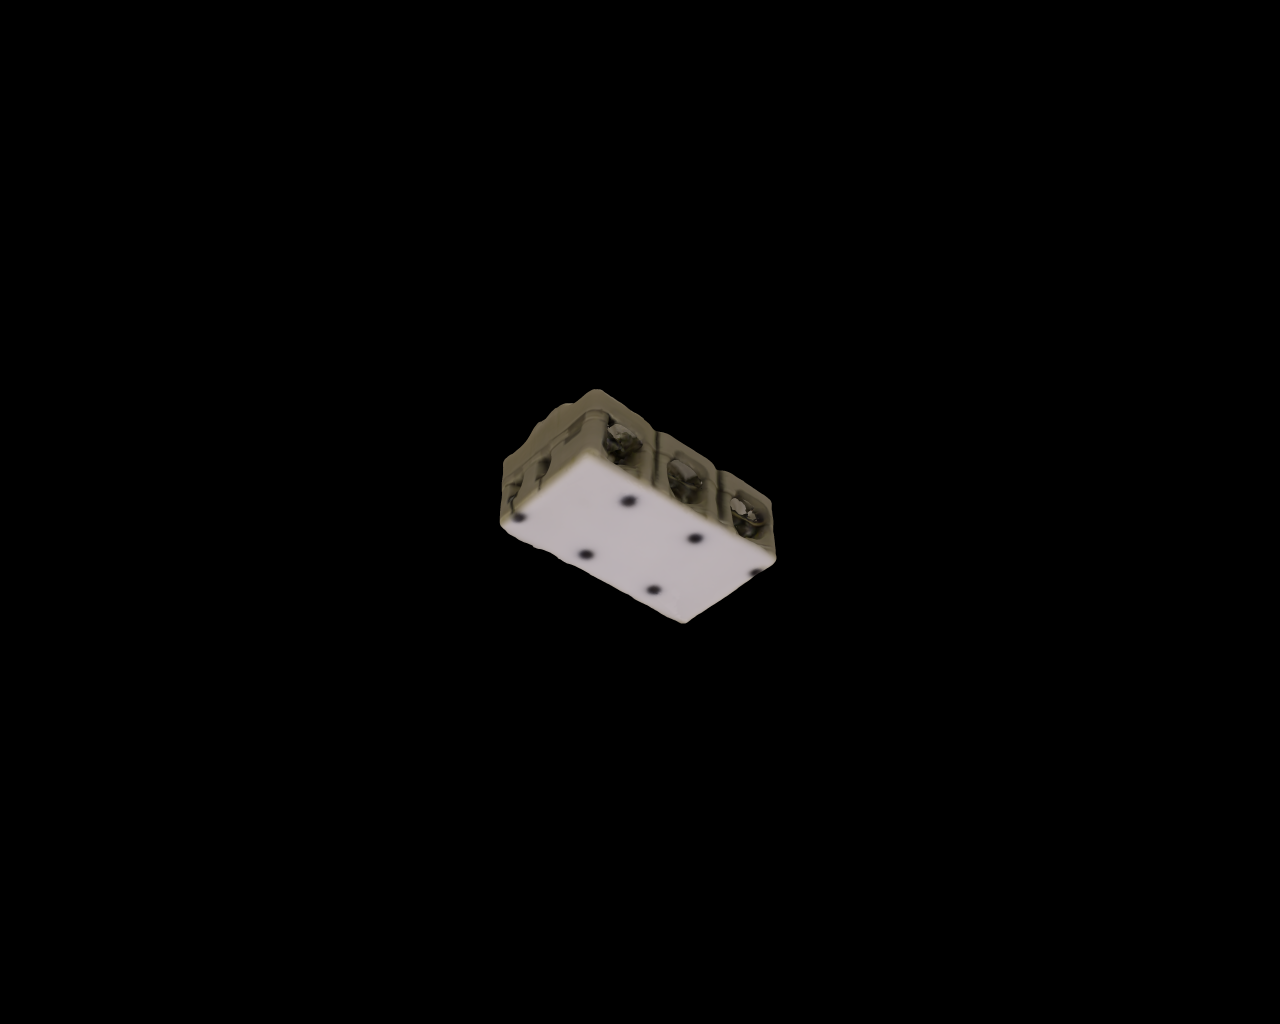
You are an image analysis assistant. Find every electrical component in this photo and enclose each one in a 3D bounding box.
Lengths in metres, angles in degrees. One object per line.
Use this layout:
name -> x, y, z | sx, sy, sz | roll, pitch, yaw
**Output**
electrical component -> 0.001, -0.003, 0.650 | 0.150, 0.062, 0.089 | 31, -50, -30
